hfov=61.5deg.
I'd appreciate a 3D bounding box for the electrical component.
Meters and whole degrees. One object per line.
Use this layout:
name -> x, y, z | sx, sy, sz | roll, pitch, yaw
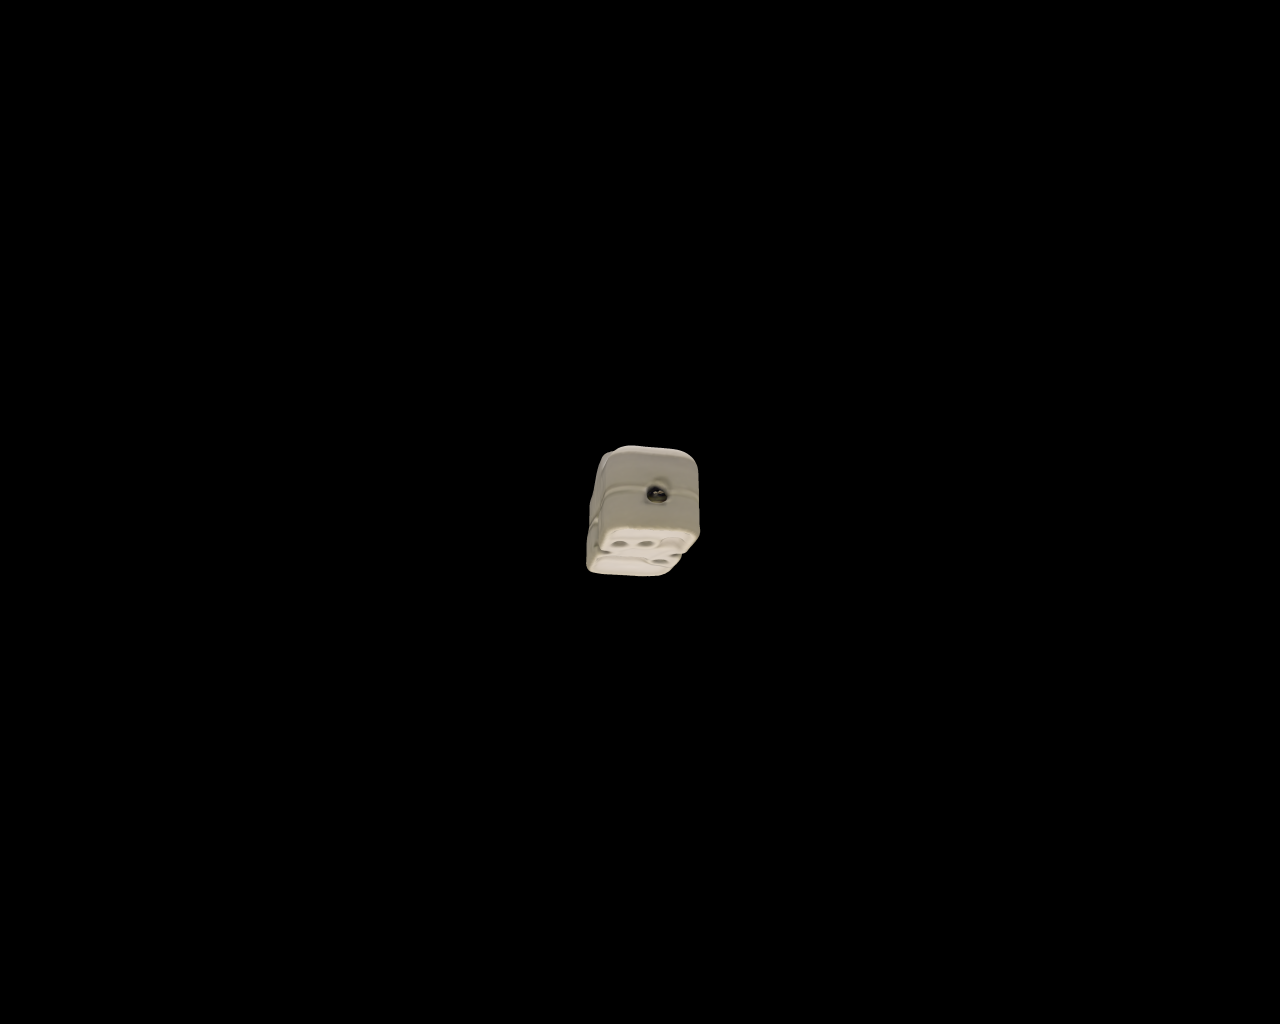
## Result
electrical component -> 0.001, -0.003, 0.650 | 0.054, 0.059, 0.095 | 4, -20, -11
